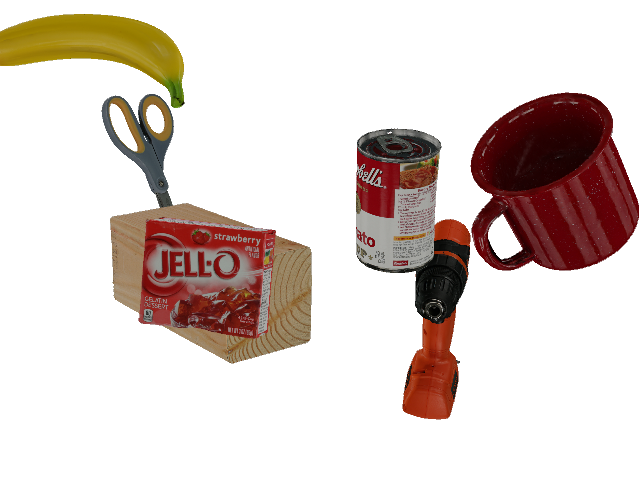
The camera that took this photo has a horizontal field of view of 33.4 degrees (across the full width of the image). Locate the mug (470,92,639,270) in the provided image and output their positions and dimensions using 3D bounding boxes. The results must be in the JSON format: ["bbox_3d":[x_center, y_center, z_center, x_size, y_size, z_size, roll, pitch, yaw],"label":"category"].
[{"bbox_3d":[0.147,-0.027,0.689,0.093,0.117,0.081,33,-17,53],"label":"mug"}]

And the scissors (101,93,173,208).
[{"bbox_3d":[-0.172,-0.078,1.189,0.016,0.201,0.096,-16,20,45],"label":"scissors"}]

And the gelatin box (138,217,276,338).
[{"bbox_3d":[-0.078,0.025,0.731,0.089,0.073,0.030,7,6,15],"label":"gelatin box"}]

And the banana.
[{"bbox_3d":[-0.191,-0.160,0.888,0.198,0.069,0.037,13,-39,18],"label":"banana"}]

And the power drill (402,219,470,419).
[{"bbox_3d":[0.123,0.091,1.120,0.057,0.188,0.184,9,26,10],"label":"power drill"}]

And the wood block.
[{"bbox_3d":[-0.105,0.033,0.987,0.090,0.090,0.206,-12,20,-36],"label":"wood block"}]

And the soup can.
[{"bbox_3d":[0.063,-0.033,0.879,0.068,0.102,0.068,0,27,0],"label":"soup can"}]
